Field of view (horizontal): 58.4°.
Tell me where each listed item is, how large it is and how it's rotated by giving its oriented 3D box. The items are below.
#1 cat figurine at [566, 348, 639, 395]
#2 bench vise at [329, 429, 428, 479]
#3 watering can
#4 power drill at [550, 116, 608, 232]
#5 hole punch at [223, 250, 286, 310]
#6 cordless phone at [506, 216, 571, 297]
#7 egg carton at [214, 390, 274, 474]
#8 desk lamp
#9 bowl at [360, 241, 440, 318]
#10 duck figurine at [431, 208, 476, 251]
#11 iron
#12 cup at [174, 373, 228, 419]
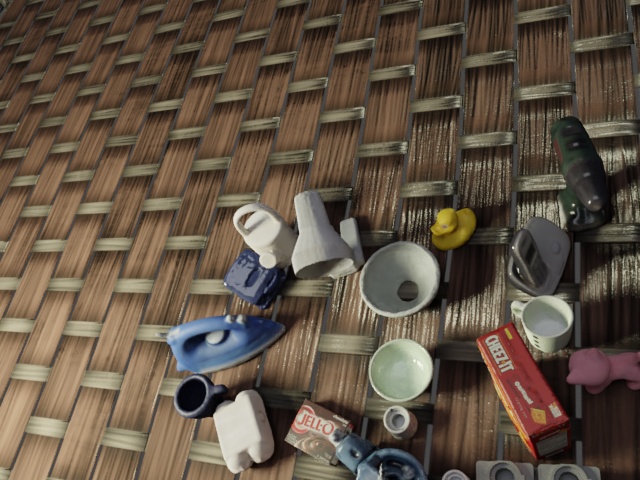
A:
[{"bbox_3d":[0.466,0.207,0.941,0.127,0.118,0.067,-15,57,16],"label":"cat figurine"},{"bbox_3d":[0.081,0.392,0.945,0.206,0.220,0.121,12,68,30],"label":"bench vise"},{"bbox_3d":[-0.119,-0.015,1.291,0.101,0.195,0.172,-40,53,-1],"label":"watering can"},{"bbox_3d":[0.483,-0.106,1.060,0.075,0.209,0.229,-15,57,17],"label":"power drill"},{"bbox_3d":[-0.148,0.089,1.308,0.100,0.091,0.109,23,73,33],"label":"hole punch"},{"bbox_3d":[0.394,0.011,1.047,0.093,0.186,0.148,14,68,31],"label":"cordless phone"},{"bbox_3d":[-0.151,0.382,1.150,0.107,0.070,0.150,-30,54,6],"label":"egg carton"},{"bbox_3d":[0.011,0.004,1.208,0.117,0.214,0.203,-18,56,14],"label":"desk lamp"},{"bbox_3d":[0.170,0.092,1.171,0.167,0.075,0.167,-11,58,19],"label":"bowl"},{"bbox_3d":[0.273,-0.036,1.191,0.104,0.086,0.077,-38,53,0],"label":"duck figurine"},{"bbox_3d":[-0.218,0.201,1.243,0.258,0.142,0.118,-18,56,14],"label":"iron"},{"bbox_3d":[-0.232,0.333,1.201,0.117,0.095,0.091,-19,56,14],"label":"cup"}]
